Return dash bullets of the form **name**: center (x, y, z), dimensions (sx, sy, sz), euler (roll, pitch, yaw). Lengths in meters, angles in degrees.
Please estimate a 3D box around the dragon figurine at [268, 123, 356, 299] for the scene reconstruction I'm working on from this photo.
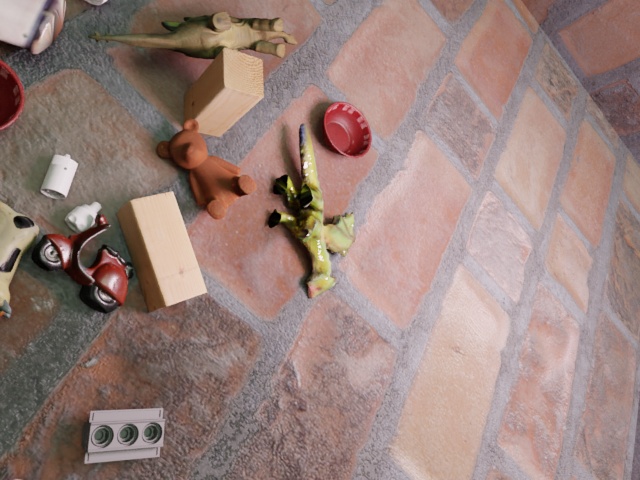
- **dragon figurine**: center (0.004, -0.064, 1.265), dimensions (0.240, 0.121, 0.417), euler (33, 58, -45)

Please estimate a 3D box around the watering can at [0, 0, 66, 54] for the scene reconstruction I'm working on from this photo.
- **watering can**: center (-0.584, -0.402, 0.901), dimensions (0.223, 0.102, 0.356), euler (24, 49, -29)
